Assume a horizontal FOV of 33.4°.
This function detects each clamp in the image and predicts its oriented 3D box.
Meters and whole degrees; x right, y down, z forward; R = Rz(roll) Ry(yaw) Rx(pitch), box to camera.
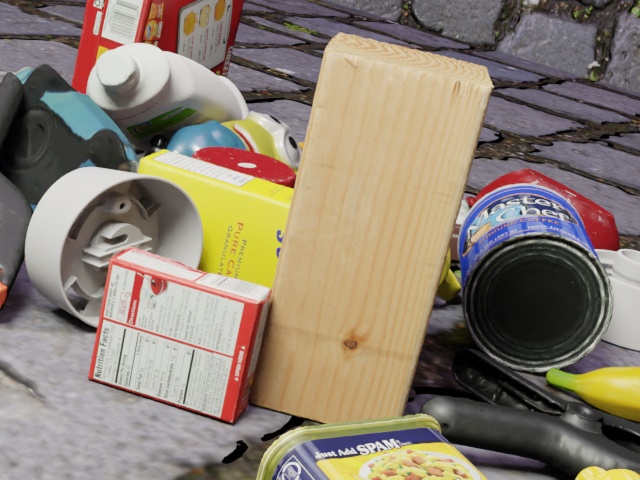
[{"bbox_3d":[-0.247,-0.038,0.666,0.164,0.036,0.210,-1,48,-32],"label":"clamp"},{"bbox_3d":[0.137,0.114,0.608,0.172,0.039,0.120,21,21,22],"label":"clamp"}]

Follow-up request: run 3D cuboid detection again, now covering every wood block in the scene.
[{"bbox_3d":[0.027,-0.005,0.613,0.091,0.206,0.090,14,18,2],"label":"wood block"}]

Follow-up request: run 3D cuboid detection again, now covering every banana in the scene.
[{"bbox_3d":[0.256,0.103,0.733,0.197,0.037,0.070,6,20,-22],"label":"banana"}]

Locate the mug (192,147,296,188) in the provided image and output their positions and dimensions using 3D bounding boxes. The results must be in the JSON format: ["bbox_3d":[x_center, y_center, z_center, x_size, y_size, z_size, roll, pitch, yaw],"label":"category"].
[{"bbox_3d":[-0.075,-0.024,0.805,0.117,0.081,0.093,17,18,11],"label":"mug"}]

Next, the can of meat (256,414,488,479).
[{"bbox_3d":[0.034,0.125,0.469,0.101,0.057,0.084,0,24,-34],"label":"can of meat"}]

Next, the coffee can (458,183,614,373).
[{"bbox_3d":[0.155,0.024,0.792,0.103,0.103,0.140,14,18,2],"label":"coffee can"}]

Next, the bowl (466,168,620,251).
[{"bbox_3d":[0.218,-0.021,0.991,0.162,0.055,0.162,27,12,-6],"label":"bowl"}]

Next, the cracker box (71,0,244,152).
[{"bbox_3d":[-0.166,-0.182,1.090,0.072,0.164,0.213,21,19,16],"label":"cracker box"}]

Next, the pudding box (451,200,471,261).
[{"bbox_3d":[0.100,-0.014,0.977,0.113,0.039,0.090,10,17,-20],"label":"pudding box"}]

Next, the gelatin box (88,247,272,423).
[{"bbox_3d":[-0.077,0.051,0.586,0.089,0.073,0.030,16,17,10],"label":"gelatin box"}]

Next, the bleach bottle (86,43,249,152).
[{"bbox_3d":[-0.132,-0.122,0.914,0.102,0.068,0.250,-29,-7,3],"label":"bleach bottle"}]

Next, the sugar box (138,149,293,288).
[{"bbox_3d":[-0.041,0.009,0.709,0.176,0.093,0.048,17,19,14],"label":"sugar box"}]

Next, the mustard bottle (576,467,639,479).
[{"bbox_3d":[0.164,0.157,0.462,0.096,0.058,0.192,8,18,-19],"label":"mustard bottle"}]
